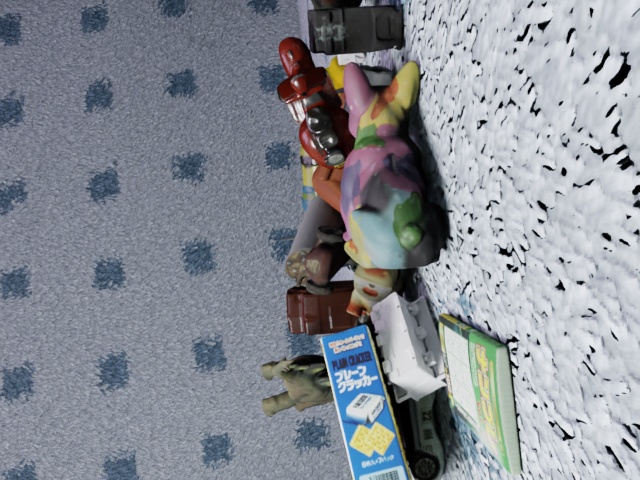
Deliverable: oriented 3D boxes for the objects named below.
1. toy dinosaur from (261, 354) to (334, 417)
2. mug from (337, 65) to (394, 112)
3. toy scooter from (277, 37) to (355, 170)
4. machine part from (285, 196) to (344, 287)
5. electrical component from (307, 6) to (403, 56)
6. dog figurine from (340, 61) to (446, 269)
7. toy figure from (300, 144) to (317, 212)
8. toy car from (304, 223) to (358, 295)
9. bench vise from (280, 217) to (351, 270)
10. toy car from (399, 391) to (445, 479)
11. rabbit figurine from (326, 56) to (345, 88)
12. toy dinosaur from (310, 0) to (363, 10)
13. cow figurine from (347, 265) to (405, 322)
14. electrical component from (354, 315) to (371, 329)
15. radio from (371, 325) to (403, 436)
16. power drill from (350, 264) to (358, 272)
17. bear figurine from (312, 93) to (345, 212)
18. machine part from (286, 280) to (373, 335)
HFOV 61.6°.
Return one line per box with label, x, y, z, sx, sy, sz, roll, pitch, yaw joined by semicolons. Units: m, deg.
toy dinosaur;-0.016;0.270;1.050;0.471;0.199;0.105;34;-141;-64
mug;0.060;-0.192;0.765;0.081;0.110;0.107;-88;6;-62
toy scooter;-0.005;-0.164;0.675;0.135;0.075;0.183;-90;-24;-69
machine part;-0.002;-0.003;0.892;0.243;0.079;0.079;-73;-18;-52
electrical component;0.042;-0.282;0.719;0.134;0.115;0.058;-102;10;-67
dog figurine;0.076;-0.091;0.611;0.192;0.109;0.219;-102;9;-76
toy figure;0.003;-0.112;1.027;0.089;0.082;0.180;-18;-65;-64
toy car;0.026;0.008;0.763;0.202;0.053;0.089;-42;-38;-65
bench vise;0.027;-0.032;1.199;0.240;0.129;0.223;-3;-103;-56
toy car;0.134;0.241;0.743;0.073;0.056;0.201;-172;74;-81
rabbit figurine;0.038;-0.244;1.056;0.173;0.122;0.162;61;171;24
toy dinosaur;0.021;-0.408;0.774;0.404;0.131;0.192;83;180;-52
cow figurine;0.091;0.059;0.792;0.195;0.086;0.127;42;-114;-76
electrical component;0.066;0.163;0.905;0.063;0.021;0.094;-82;5;-57
radio;0.116;0.232;0.895;0.230;0.073;0.131;-107;11;-78
power drill;0.078;-0.038;1.036;0.207;0.086;0.231;-112;16;-64
bear figurine;0.066;-0.149;0.880;0.120;0.132;0.195;-25;-34;-58
machine part;0.033;0.131;1.092;0.201;0.201;0.087;140;125;-88
